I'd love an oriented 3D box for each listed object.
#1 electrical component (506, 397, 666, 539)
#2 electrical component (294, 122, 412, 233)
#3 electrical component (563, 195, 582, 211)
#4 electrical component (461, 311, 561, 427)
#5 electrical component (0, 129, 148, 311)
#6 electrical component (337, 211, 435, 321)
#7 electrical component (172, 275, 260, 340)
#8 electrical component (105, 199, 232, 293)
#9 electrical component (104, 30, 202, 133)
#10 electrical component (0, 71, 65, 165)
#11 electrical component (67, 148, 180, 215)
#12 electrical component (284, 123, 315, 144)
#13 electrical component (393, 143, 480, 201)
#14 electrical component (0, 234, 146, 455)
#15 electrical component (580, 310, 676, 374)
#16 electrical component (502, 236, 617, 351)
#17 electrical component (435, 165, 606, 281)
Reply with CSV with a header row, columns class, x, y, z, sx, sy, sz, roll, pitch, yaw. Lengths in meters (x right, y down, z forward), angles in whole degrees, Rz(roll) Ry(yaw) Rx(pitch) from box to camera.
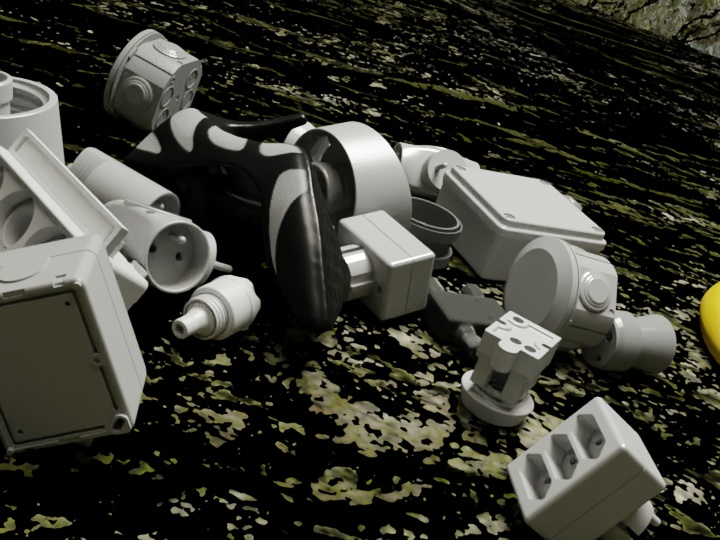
class,x,y,z,sx,sy,sz,roll,pitch,yaw
electrical component,0.130,0.121,0.574,0.077,0.066,0.047,43,15,-23
electrical component,-0.010,-0.062,0.810,0.064,0.099,0.099,-9,36,-37
electrical component,0.180,-0.051,1.007,0.035,0.035,0.061,36,31,32
electrical component,0.092,0.063,0.668,0.048,0.055,0.066,29,25,19
electrical component,-0.177,-0.016,0.609,0.121,0.078,0.063,40,1,38
electrical component,0.000,0.000,0.744,0.077,0.047,0.066,-14,39,-31
electrical component,-0.088,0.026,0.635,0.035,0.035,0.061,29,28,19
electrical component,-0.116,-0.012,0.663,0.079,0.044,0.077,18,1,-41
electrical component,-0.174,-0.156,0.901,0.051,0.080,0.080,30,25,8
electrical component,-0.253,-0.100,0.718,0.108,0.060,0.108,6,25,-3
electrical component,-0.166,-0.050,0.724,0.081,0.043,0.043,29,25,20
electrical component,-0.034,-0.096,0.924,0.055,0.045,0.045,30,26,20
electrical component,0.071,-0.087,0.965,0.077,0.044,0.079,13,-6,-16
electrical component,-0.140,0.038,0.503,0.062,0.096,0.061,-11,26,2
electrical component,0.195,0.052,0.785,0.055,0.045,0.045,7,27,-27
electrical component,0.143,0.019,0.774,0.051,0.080,0.080,14,24,-26
electrical component,0.132,-0.036,0.909,0.109,0.056,0.108,7,27,-28
